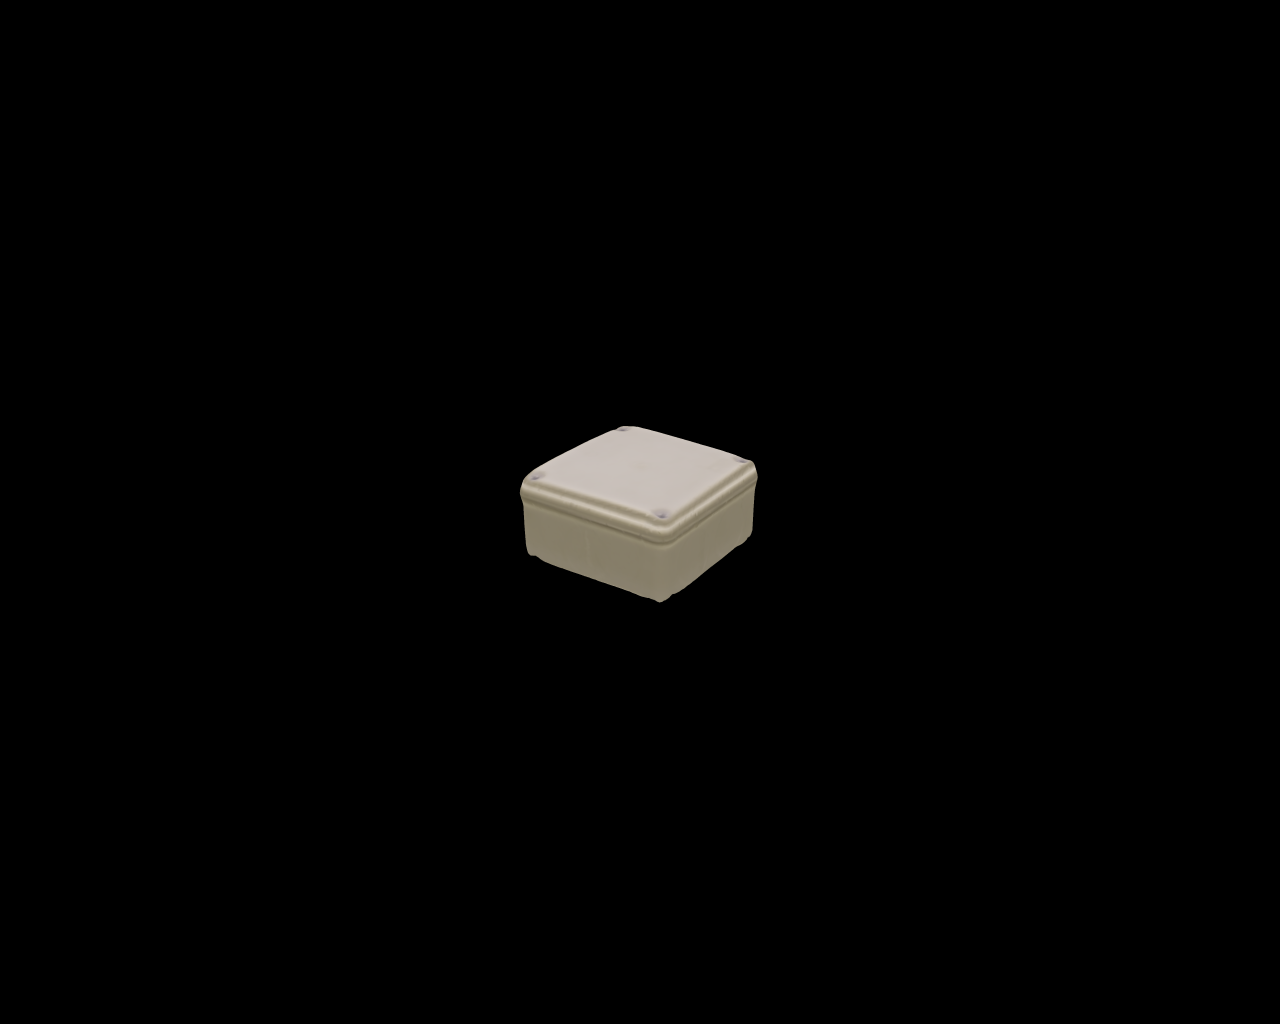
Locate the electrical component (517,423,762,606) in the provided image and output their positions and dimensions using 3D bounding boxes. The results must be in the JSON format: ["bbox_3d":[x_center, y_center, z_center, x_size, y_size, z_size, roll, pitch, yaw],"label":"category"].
[{"bbox_3d":[0.001,-0.003,0.650,0.109,0.056,0.109,18,32,31],"label":"electrical component"}]
